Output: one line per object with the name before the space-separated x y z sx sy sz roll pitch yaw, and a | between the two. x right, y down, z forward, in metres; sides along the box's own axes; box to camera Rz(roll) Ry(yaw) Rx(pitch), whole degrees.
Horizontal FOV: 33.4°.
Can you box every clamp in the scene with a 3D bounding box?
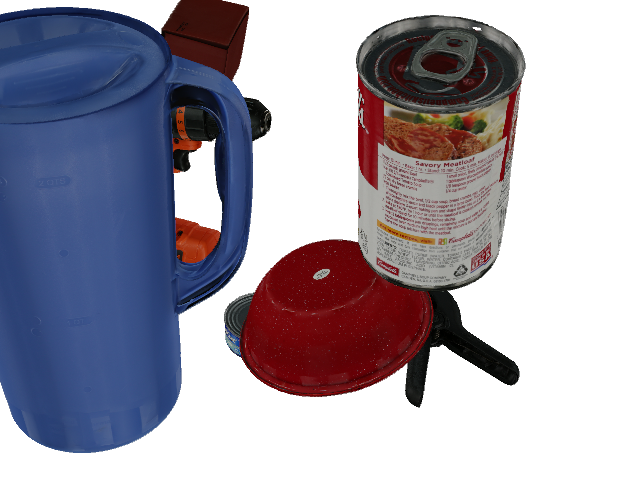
clamp | 0.124 0.093 1.076 0.120 0.171 0.039 1 -45 -19

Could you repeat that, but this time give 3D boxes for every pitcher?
pitcher | -0.130 0.001 0.605 0.149 0.243 0.144 28 45 34

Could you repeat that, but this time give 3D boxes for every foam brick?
foam brick | -0.090 -0.147 0.814 0.053 0.051 0.078 14 35 2

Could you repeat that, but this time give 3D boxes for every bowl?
bowl | 0.007 0.048 0.854 0.162 0.055 0.162 -10 36 7

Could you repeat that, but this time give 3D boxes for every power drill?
power drill | -0.133 -0.064 1.039 0.185 0.188 0.057 10 30 18

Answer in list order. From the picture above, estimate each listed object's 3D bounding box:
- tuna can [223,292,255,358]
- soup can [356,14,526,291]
tuna can | -0.065 0.097 1.194 0.086 0.034 0.086 1 36 -1
soup can | 0.050 -0.036 0.463 0.068 0.102 0.068 -1 43 1
